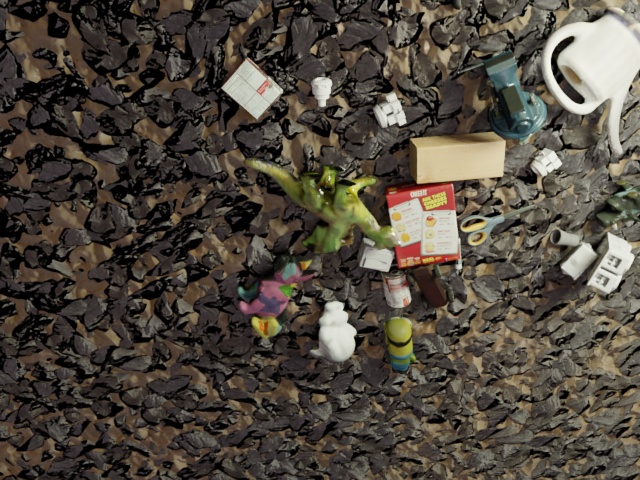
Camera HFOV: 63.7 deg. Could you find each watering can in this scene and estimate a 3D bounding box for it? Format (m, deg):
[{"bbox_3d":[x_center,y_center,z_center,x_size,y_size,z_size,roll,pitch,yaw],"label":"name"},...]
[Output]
[{"bbox_3d":[0.656,-0.370,1.176,0.344,0.106,0.222,40,105,-19],"label":"watering can"}]

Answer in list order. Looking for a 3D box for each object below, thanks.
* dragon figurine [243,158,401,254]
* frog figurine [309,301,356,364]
[{"bbox_3d":[0.004,-0.064,1.274,0.411,0.124,0.238,13,118,9],"label":"dragon figurine"},{"bbox_3d":[0.048,0.251,1.413,0.137,0.124,0.158,8,109,-44],"label":"frog figurine"}]
